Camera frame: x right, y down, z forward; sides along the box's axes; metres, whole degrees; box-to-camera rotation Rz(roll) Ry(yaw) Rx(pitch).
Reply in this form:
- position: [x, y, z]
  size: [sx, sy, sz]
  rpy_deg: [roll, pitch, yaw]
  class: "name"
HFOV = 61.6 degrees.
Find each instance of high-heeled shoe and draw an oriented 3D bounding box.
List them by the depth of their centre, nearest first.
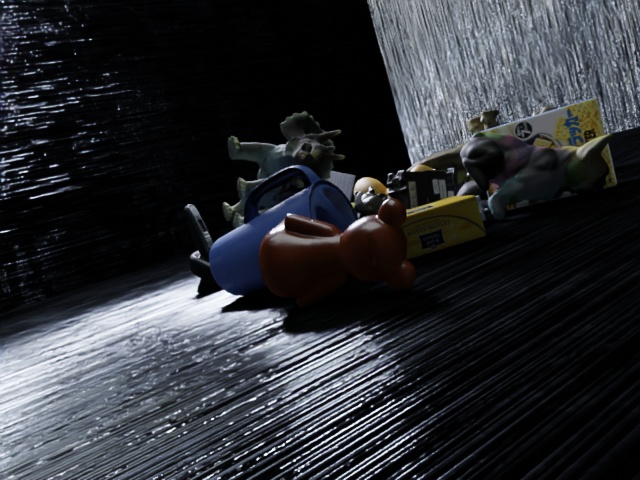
- position: [0.403, -0.101, 1.162]
  size: [0.248, 0.086, 0.145]
  rpy_deg: [2, -39, -36]
  class: "high-heeled shoe"

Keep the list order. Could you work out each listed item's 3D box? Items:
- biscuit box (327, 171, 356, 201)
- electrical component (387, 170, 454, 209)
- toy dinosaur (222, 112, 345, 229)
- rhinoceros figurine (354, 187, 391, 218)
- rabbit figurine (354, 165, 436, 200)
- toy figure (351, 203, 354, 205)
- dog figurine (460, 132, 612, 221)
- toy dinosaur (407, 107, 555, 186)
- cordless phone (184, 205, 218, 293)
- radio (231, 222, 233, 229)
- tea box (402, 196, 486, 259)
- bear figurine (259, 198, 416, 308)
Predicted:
- position: [0.025, -0.061, 1.004]
  size: [0.063, 0.059, 0.203]
  rpy_deg: [12, 31, 3]
  class: "biscuit box"
- position: [0.191, -0.069, 0.990]
  size: [0.134, 0.114, 0.058]
  rpy_deg: [-2, -2, -34]
  class: "electrical component"
- position: [-0.078, -0.094, 1.015]
  size: [0.192, 0.131, 0.404]
  rpy_deg: [-9, -25, -19]
  class: "toy dinosaur"
- position: [0.091, -0.039, 0.981]
  size: [0.073, 0.112, 0.190]
  rpy_deg: [11, -2, 0]
  class: "rhinoceros figurine"
- position: [0.151, -0.075, 1.129]
  size: [0.173, 0.121, 0.162]
  rpy_deg: [16, 53, 10]
  class: "rabbit figurine"
- position: [0.030, -0.029, 1.265]
  size: [0.180, 0.082, 0.089]
  rpy_deg: [-17, -24, -27]
  class: "toy figure"
- position: [0.376, -0.137, 0.919]
  size: [0.219, 0.191, 0.108]
  rpy_deg: [-31, -7, 22]
  class: "dog figurine"
- position: [0.407, -0.201, 1.264]
  size: [0.472, 0.198, 0.105]
  rpy_deg: [-5, -2, 10]
  class: "toy dinosaur"
- position: [-0.243, 0.011, 1.158]
  size: [0.089, 0.184, 0.146]
  rpy_deg: [-20, 5, 6]
  class: "cordless phone"
- position: [-0.114, -0.023, 1.432]
  size: [0.230, 0.073, 0.131]
  rpy_deg: [-15, -29, -12]
  class: "radio"
- position: [0.159, -0.016, 0.848]
  size: [0.170, 0.068, 0.098]
  rpy_deg: [-16, 4, -5]
  class: "tea box"
- position: [0.026, 0.013, 0.679]
  size: [0.196, 0.120, 0.132]
  rpy_deg: [-13, 3, 18]
  class: "bear figurine"
